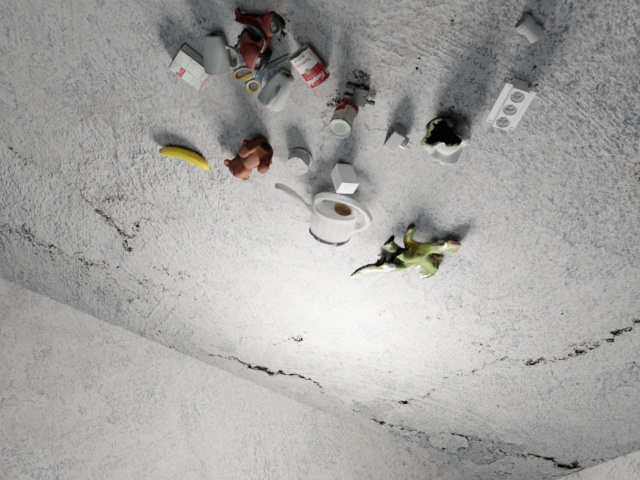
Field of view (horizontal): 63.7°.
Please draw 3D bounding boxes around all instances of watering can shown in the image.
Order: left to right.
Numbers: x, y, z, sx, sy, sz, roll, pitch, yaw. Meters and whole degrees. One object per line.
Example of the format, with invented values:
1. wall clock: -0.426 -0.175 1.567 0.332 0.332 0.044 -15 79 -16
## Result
1. watering can: 0.005 -0.090 1.787 0.348 0.106 0.219 16 139 4

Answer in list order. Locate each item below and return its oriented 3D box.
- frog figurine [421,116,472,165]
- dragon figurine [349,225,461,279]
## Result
1. frog figurine: 0.366 -0.283 1.472 0.136 0.124 0.158 -18 163 24
2. dragon figurine: 0.323 0.086 1.850 0.240 0.125 0.404 32 133 -27
